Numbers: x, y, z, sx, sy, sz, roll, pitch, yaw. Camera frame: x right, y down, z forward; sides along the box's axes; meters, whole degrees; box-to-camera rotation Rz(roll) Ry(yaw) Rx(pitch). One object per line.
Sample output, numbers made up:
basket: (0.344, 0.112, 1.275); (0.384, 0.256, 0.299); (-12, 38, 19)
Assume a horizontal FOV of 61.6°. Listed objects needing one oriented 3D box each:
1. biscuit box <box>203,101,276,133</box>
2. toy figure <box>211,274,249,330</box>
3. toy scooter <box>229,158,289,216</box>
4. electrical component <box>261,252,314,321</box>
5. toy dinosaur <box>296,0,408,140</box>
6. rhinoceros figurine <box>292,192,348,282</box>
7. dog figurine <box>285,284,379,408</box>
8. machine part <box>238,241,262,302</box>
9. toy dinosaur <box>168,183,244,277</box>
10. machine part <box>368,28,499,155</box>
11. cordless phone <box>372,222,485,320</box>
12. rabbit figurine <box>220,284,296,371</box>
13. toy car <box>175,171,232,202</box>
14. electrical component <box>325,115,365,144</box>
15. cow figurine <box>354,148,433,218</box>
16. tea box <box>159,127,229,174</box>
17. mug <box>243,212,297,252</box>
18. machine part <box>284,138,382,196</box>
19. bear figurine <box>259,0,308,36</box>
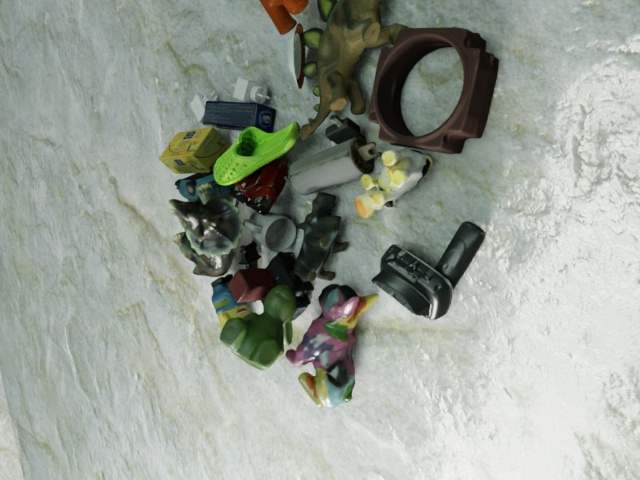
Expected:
biscuit box: (-0.196, -0.294, 1.286); (0.203, 0.059, 0.062); (16, 99, 41)
toy figure: (-0.210, 0.176, 1.289); (0.089, 0.082, 0.180); (-41, 71, 56)
toy scooter: (-0.129, -0.132, 1.210); (0.135, 0.075, 0.184); (-59, 32, -2)
electrical component: (-0.078, 0.109, 1.185); (0.115, 0.058, 0.134); (-49, 59, 33)
toy dinosaur: (0.062, -0.408, 1.030); (0.199, 0.105, 0.471); (44, 112, 37)
rhinoceros figurine: (-0.002, -0.003, 1.113); (0.112, 0.073, 0.190); (33, 114, 48)
dog figurine: (0.041, 0.195, 1.049); (0.219, 0.108, 0.192); (-52, 58, 26)
machine part: (-0.161, 0.075, 1.255); (0.039, 0.084, 0.138); (-1, 99, 12)
toy dinosaur: (-0.258, 0.015, 1.260); (0.192, 0.131, 0.404); (52, 157, 28)
machine part: (0.189, -0.256, 0.927); (0.201, 0.087, 0.201); (19, 104, 40)
cordless phone: (0.191, 0.033, 0.944); (0.147, 0.088, 0.184); (38, 103, 36)
rabbit figurine: (-0.097, 0.177, 1.094); (0.121, 0.159, 0.170); (27, 70, 19)
toy car: (-0.290, -0.116, 1.347); (0.162, 0.109, 0.102); (3, 115, 50)
electrical component: (0.043, -0.211, 1.053); (0.063, 0.094, 0.021); (-19, 58, 38)
cow figurine: (0.131, -0.103, 0.986); (0.068, 0.098, 0.167); (63, 146, 15)
tea box: (-0.322, -0.224, 1.362); (0.170, 0.068, 0.098); (2, 56, 45)
mug: (-0.125, -0.026, 1.199); (0.107, 0.109, 0.080); (26, 108, 51)
machine part: (0.021, -0.145, 1.083); (0.243, 0.079, 0.079); (-16, 80, 40)
bear figurine: (-0.033, -0.529, 1.083); (0.132, 0.196, 0.120); (53, 158, -6)
